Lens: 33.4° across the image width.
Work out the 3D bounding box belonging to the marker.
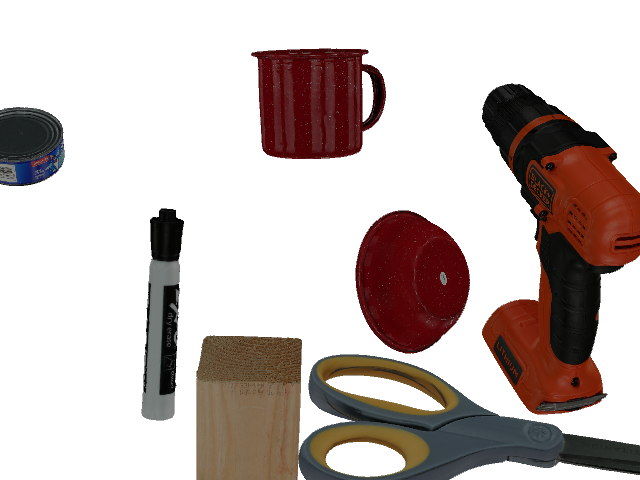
[{"bbox_3d":[-0.090,0.042,0.607,0.020,0.121,0.020,4,10,-1],"label":"marker"}]

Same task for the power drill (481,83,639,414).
[{"bbox_3d":[0.149,0.007,0.713,0.057,0.188,0.184,-9,35,-11],"label":"power drill"}]

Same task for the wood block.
[{"bbox_3d":[-0.064,0.197,0.956,0.090,0.206,0.091,2,20,-2],"label":"wood block"}]

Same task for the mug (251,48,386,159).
[{"bbox_3d":[0.002,-0.112,0.858,0.117,0.081,0.093,-10,15,-33],"label":"mug"}]

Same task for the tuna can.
[{"bbox_3d":[-0.291,-0.091,1.029,0.086,0.034,0.086,3,42,-3],"label":"tuna can"}]

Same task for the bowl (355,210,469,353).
[{"bbox_3d":[0.115,0.044,1.181,0.161,0.162,0.055,0,-6,-42],"label":"bowl"}]

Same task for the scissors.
[{"bbox_3d":[0.079,0.095,0.448,0.202,0.016,0.096,16,34,23],"label":"scissors"}]
